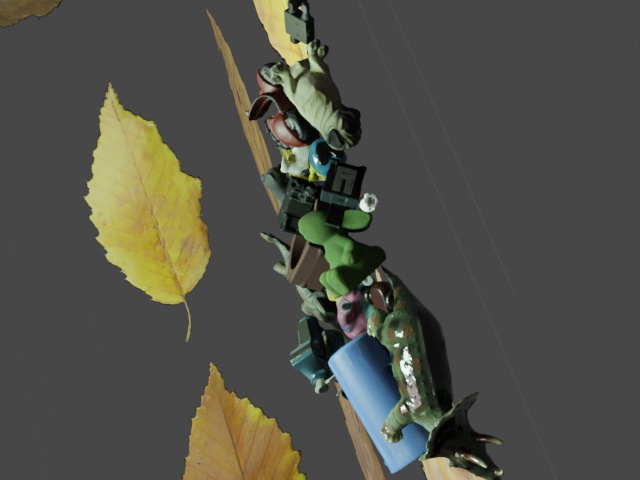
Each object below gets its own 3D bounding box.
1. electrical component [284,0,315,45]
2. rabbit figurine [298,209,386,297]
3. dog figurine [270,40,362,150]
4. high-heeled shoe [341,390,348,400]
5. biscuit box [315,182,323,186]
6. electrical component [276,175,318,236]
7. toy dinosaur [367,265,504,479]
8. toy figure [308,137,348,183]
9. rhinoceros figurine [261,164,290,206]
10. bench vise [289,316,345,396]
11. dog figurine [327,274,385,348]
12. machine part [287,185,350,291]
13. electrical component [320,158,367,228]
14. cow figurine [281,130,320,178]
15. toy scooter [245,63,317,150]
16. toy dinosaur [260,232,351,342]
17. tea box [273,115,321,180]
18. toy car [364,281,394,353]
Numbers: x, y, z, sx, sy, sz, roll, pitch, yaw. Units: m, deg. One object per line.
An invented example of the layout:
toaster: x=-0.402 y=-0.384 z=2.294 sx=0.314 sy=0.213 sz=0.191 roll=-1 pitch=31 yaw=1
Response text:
electrical component: x=-0.039 y=-0.434 z=1.062 sx=0.078 sy=0.045 sz=0.102 roll=33 pitch=154 yaw=27
rabbit figurine: x=0.039 y=0.004 z=1.044 sx=0.170 sy=0.159 sz=0.121 roll=49 pitch=177 yaw=2
dog figurine: x=0.005 y=-0.249 z=0.997 sx=0.190 sy=0.121 sz=0.172 roll=59 pitch=-164 yaw=-6
high-heeled shoe: x=0.129 y=0.323 z=1.165 sx=0.248 sy=0.145 sz=0.086 roll=125 pitch=125 yaw=-80
biscuit box: x=-0.026 y=-0.175 z=1.390 sx=0.062 sy=0.059 sz=0.203 roll=81 pitch=167 yaw=-48
electrical component: x=-0.054 y=-0.080 z=1.204 sx=0.134 sy=0.058 sz=0.114 roll=-121 pitch=50 yaw=-74
toy dinosaur: x=0.162 y=0.192 z=0.868 sx=0.192 sy=0.131 sz=0.405 roll=124 pitch=137 yaw=-57
toy figure: x=0.015 y=-0.172 z=1.113 sx=0.180 sy=0.082 sz=0.089 roll=94 pitch=177 yaw=-84
rhinoceros figurine: x=-0.072 y=-0.105 z=1.351 sx=0.190 sy=0.073 sz=0.112 roll=54 pitch=-177 yaw=-21
bench vise: x=0.025 y=0.298 z=1.304 sx=0.240 sy=0.129 sz=0.224 roll=44 pitch=-174 yaw=-34
dog figurine: x=0.093 y=0.186 z=1.252 sx=0.192 sy=0.108 sz=0.218 roll=-120 pitch=13 yaw=-50
machine part: x=-0.002 y=-0.004 z=1.211 sx=0.201 sy=0.087 sz=0.201 roll=-84 pitch=15 yaw=-45
electrical component: x=0.038 y=-0.086 z=1.002 sx=0.047 sy=0.075 sz=0.119 roll=99 pitch=-171 yaw=-69
cow figurine: x=-0.029 y=-0.225 z=1.227 sx=0.068 sy=0.098 sz=0.167 roll=141 pitch=143 yaw=-82
toy scooter: x=-0.090 y=-0.254 z=1.098 sx=0.135 sy=0.075 sz=0.184 roll=-31 pitch=89 yaw=41
toy dinosaur: x=0.005 y=0.152 z=1.410 sx=0.471 sy=0.105 sz=0.198 roll=48 pitch=169 yaw=-2
tea box: x=-0.046 y=-0.226 z=1.301 sx=0.068 sy=0.098 sz=0.169 roll=110 pitch=142 yaw=-74
toy car: x=0.147 y=0.177 z=1.074 sx=0.089 sy=0.053 sz=0.202 roll=-3 pitch=107 yaw=59
